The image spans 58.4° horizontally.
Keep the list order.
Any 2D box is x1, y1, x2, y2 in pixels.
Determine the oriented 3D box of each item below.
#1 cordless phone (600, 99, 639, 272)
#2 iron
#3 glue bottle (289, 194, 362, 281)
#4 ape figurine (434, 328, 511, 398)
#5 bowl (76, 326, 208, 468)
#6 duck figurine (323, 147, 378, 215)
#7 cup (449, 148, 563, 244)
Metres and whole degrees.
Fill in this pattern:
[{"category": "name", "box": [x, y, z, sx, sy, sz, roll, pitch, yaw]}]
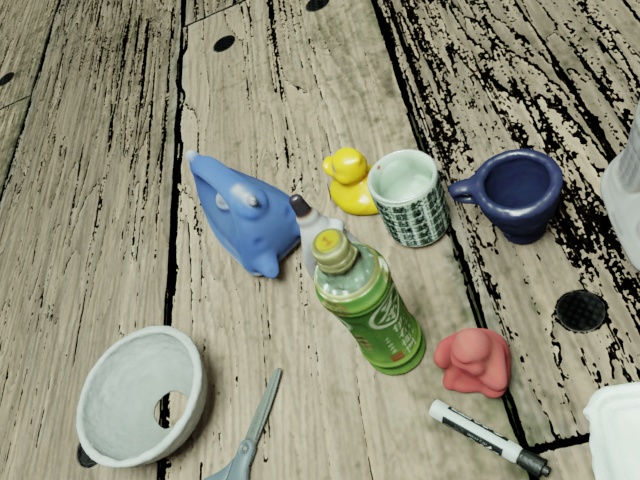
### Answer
[{"category": "cordless phone", "box": [0.329, -0.067, 0.542, 0.094, 0.186, 0.147, -16, 52, 14]}, {"category": "iron", "box": [-0.122, -0.063, 0.778, 0.119, 0.142, 0.257, -46, 51, -10]}, {"category": "glue bottle", "box": [0.006, 0.002, 0.651, 0.078, 0.174, 0.037, -9, 54, 20]}, {"category": "ape figurine", "box": [0.150, 0.114, 0.559, 0.076, 0.092, 0.077, -38, 50, -4]}, {"category": "bowl", "box": [-0.196, 0.191, 0.677, 0.167, 0.075, 0.167, -12, 53, 17]}, {"category": "duck figurine", "box": [0.050, -0.084, 0.749, 0.104, 0.086, 0.077, 15, 65, 33]}, {"category": "cup", "box": [0.208, -0.038, 0.636, 0.117, 0.095, 0.092, -2, 56, 24]}]
